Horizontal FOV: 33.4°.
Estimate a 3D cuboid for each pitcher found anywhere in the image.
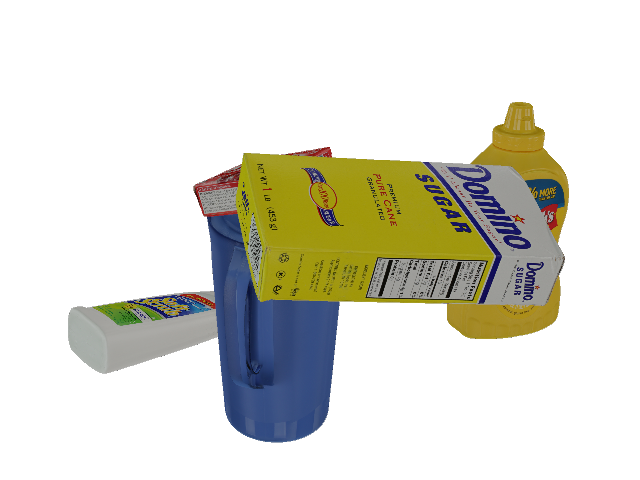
[{"bbox_3d":[-0.046,0.080,1.046,0.149,0.243,0.145,-12,31,-24],"label":"pitcher"}]

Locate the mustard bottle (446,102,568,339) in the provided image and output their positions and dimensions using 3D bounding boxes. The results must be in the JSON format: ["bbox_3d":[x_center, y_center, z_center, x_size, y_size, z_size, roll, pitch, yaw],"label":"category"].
[{"bbox_3d":[0.156,-0.018,0.871,0.096,0.192,0.058,-7,22,-20],"label":"mustard bottle"}]

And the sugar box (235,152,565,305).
[{"bbox_3d":[0.044,-0.007,0.626,0.176,0.048,0.093,-1,40,-13],"label":"sugar box"}]

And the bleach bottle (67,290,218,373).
[{"bbox_3d":[-0.195,0.104,1.394,0.250,0.068,0.103,-13,28,-39],"label":"bleach bottle"}]

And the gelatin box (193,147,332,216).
[{"bbox_3d":[-0.044,-0.046,0.840,0.089,0.030,0.073,-5,17,39],"label":"gelatin box"}]
